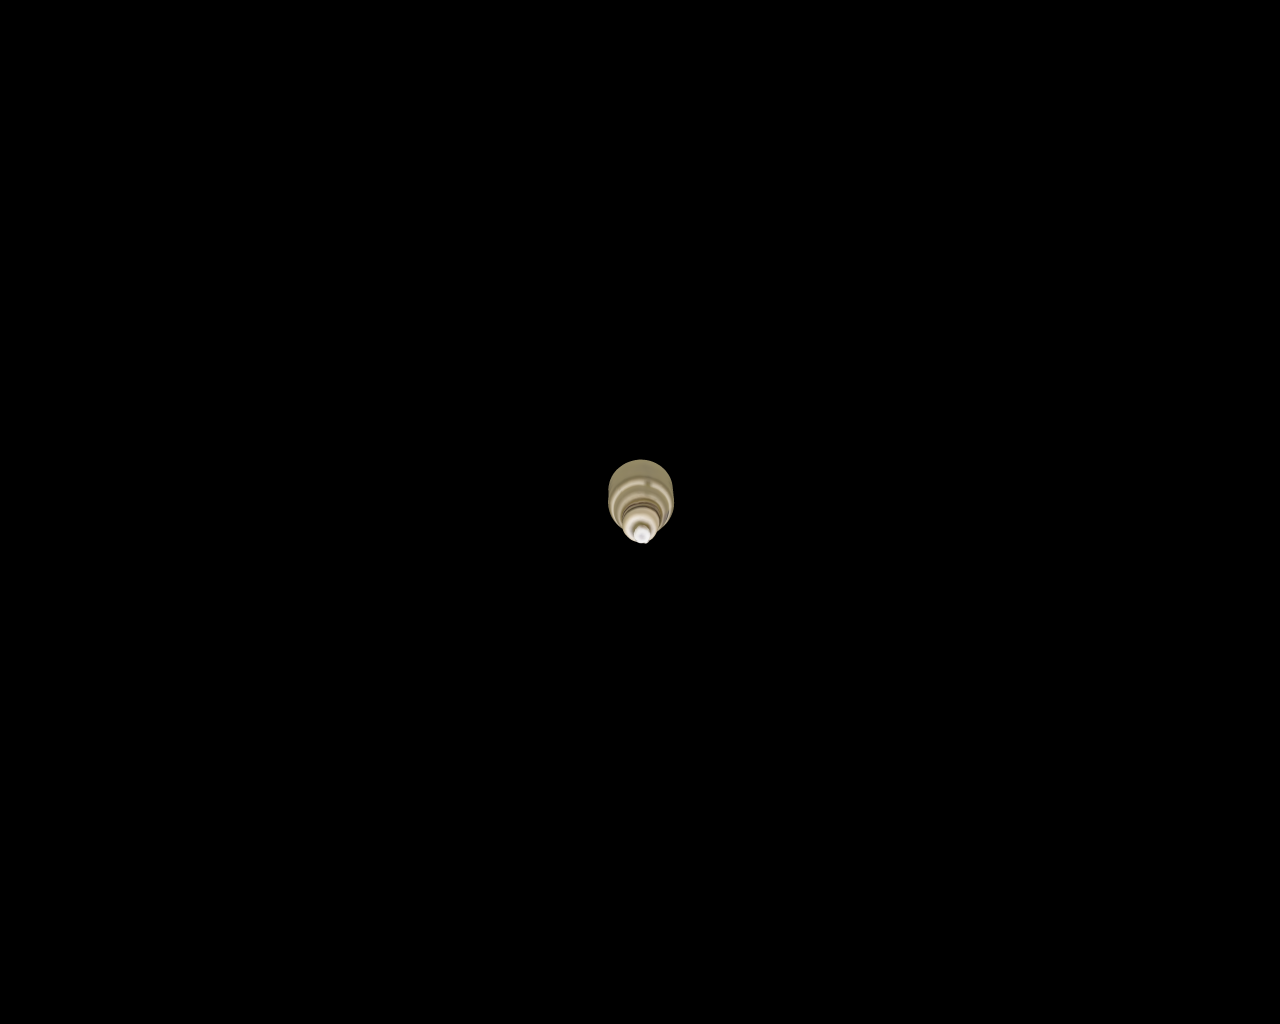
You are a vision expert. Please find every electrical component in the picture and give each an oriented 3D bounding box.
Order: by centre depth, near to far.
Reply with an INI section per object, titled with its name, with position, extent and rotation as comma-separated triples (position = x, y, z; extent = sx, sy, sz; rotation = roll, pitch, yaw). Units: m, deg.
[electrical component]
position = 0.001, -0.003, 0.650
extent = 0.040, 0.040, 0.078
rotation = 0, 25, 0
